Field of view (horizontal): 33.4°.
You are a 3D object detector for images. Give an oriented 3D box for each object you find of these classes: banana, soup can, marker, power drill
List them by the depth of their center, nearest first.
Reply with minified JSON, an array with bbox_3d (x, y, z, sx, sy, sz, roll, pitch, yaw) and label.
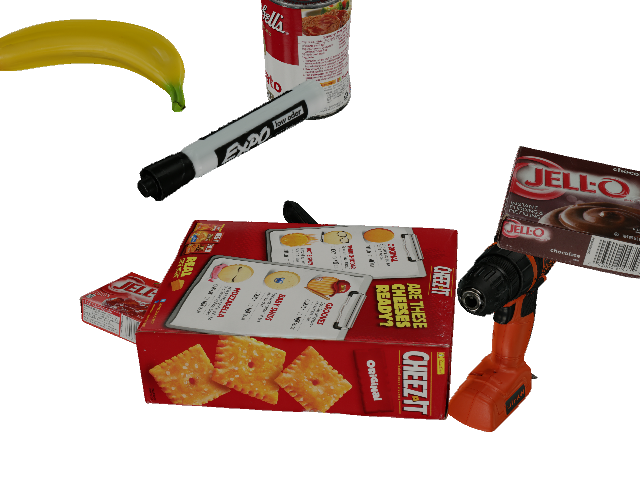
[{"bbox_3d":[-0.045,-0.053,0.562,0.120,0.020,0.020,-33,18,-31],"label":"marker"},{"bbox_3d":[-0.009,-0.151,0.802,0.068,0.102,0.068,-1,44,0],"label":"soup can"},{"bbox_3d":[-0.192,-0.157,0.896,0.198,0.069,0.037,13,-39,18],"label":"banana"},{"bbox_3d":[0.167,0.080,0.985,0.057,0.188,0.184,24,32,27],"label":"power drill"}]

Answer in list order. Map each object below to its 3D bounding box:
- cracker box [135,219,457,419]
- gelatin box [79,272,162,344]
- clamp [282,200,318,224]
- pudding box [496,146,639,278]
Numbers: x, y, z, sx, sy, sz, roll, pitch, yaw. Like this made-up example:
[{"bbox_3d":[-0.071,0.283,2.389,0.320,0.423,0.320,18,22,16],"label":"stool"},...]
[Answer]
[{"bbox_3d":[-0.009,0.054,0.786,0.214,0.072,0.164,2,29,8],"label":"cracker box"},{"bbox_3d":[-0.170,0.064,1.007,0.089,0.030,0.073,18,27,28],"label":"gelatin box"},{"bbox_3d":[0.008,0.033,1.194,0.210,0.036,0.164,28,36,18],"label":"clamp"},{"bbox_3d":[0.196,-0.023,0.806,0.113,0.039,0.090,14,43,8],"label":"pudding box"}]
